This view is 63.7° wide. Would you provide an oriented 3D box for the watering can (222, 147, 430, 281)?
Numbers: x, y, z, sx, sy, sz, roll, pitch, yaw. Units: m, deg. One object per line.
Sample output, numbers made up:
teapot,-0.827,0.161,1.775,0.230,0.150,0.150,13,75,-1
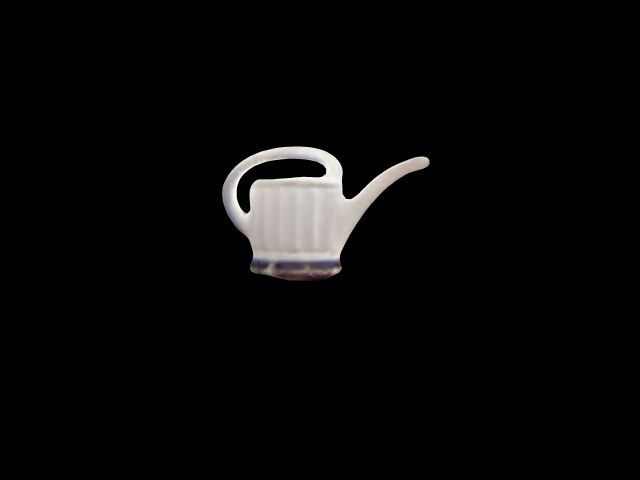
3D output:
watering can,0.003,-0.043,0.850,0.347,0.224,0.104,1,3,11
